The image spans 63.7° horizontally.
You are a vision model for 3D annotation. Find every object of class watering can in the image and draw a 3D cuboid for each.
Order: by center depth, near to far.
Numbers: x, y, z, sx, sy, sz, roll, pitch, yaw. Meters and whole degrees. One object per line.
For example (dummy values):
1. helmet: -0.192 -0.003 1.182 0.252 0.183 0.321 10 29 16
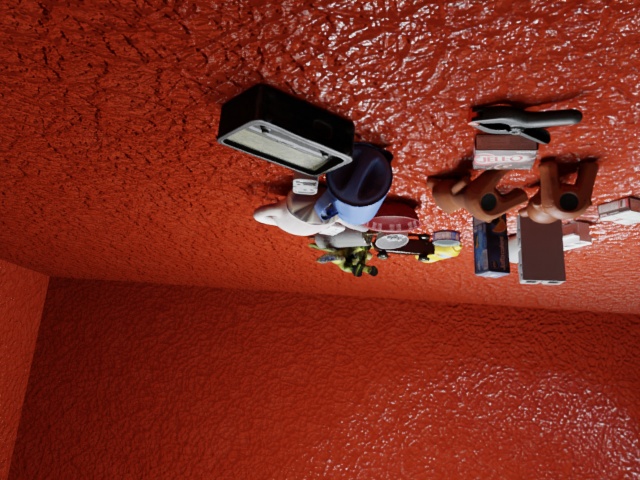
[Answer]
1. watering can: 0.004 -0.068 1.349 0.348 0.105 0.222 3 168 -20

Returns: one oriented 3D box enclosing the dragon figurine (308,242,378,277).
1. dragon figurine: 0.061 0.046 1.731 0.243 0.122 0.410 9 -178 44
